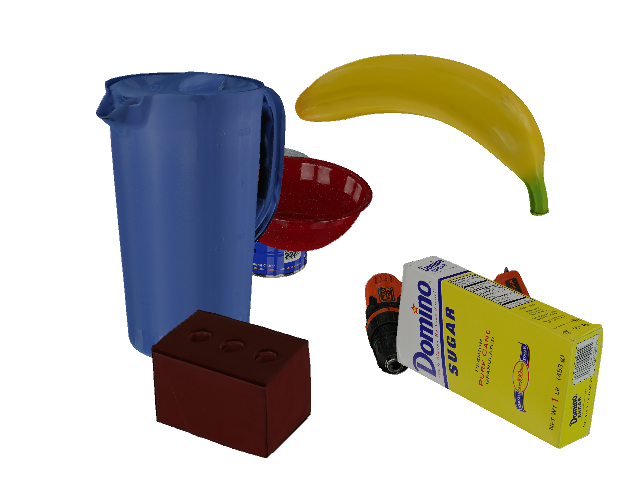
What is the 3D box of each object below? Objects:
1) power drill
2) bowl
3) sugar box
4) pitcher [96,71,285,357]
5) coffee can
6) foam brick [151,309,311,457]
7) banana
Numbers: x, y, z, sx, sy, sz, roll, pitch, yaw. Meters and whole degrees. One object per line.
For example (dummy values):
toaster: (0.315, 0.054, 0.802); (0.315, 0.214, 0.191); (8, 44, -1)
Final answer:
power drill: (0.144, 0.088, 1.208); (0.187, 0.057, 0.184); (-3, 27, 0)
bowl: (-0.028, -0.034, 1.127); (0.162, 0.055, 0.162); (5, 28, -3)
sugar box: (0.135, 0.083, 0.845); (0.048, 0.093, 0.176); (-14, 26, -41)
pitcher: (-0.108, -0.025, 0.934); (0.149, 0.243, 0.145); (1, 17, 0)
coffee can: (-0.063, -0.037, 1.381); (0.103, 0.140, 0.103); (3, 28, -2)
foam brick: (-0.051, 0.081, 0.615); (0.078, 0.051, 0.052); (13, 28, 23)
banana: (0.063, -0.081, 0.662); (0.198, 0.070, 0.037); (27, 9, 36)
